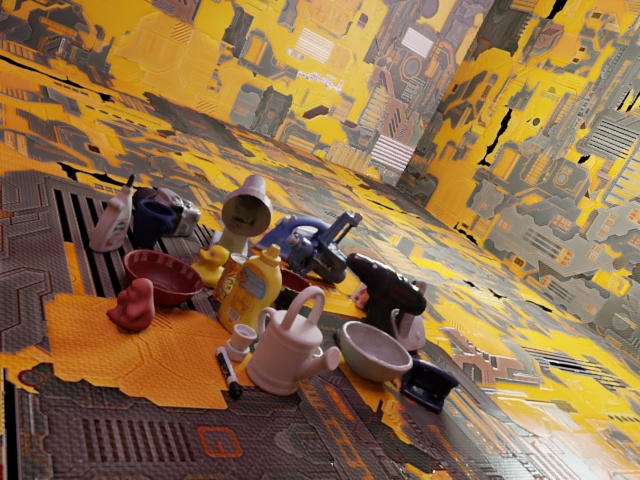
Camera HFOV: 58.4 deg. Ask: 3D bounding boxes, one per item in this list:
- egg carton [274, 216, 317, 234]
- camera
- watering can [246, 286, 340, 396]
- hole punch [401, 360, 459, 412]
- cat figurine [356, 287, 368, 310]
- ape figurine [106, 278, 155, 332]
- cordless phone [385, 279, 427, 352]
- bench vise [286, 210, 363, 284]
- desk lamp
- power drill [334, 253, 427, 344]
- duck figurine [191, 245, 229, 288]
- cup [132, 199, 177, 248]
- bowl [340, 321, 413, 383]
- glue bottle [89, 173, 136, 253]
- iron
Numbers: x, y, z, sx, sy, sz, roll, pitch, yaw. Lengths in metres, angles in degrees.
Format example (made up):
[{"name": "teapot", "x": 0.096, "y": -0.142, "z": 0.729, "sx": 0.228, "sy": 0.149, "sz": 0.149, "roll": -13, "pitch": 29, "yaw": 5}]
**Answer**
[{"name": "egg carton", "x": -0.068, "y": -0.021, "z": 1.801, "sx": 0.151, "sy": 0.069, "sz": 0.107, "roll": 13, "pitch": 21, "yaw": -42}, {"name": "camera", "x": -0.386, "y": -0.082, "z": 1.417, "sx": 0.136, "sy": 0.101, "sz": 0.144, "roll": 36, "pitch": 18, "yaw": 28}, {"name": "watering can", "x": -0.040, "y": 0.170, "z": 1.002, "sx": 0.172, "sy": 0.194, "sz": 0.101, "roll": 30, "pitch": 16, "yaw": 9}, {"name": "hole punch", "x": 0.236, "y": 0.298, "z": 1.240, "sx": 0.108, "sy": 0.091, "sz": 0.101, "roll": 28, "pitch": 15, "yaw": 3}, {"name": "cat figurine", "x": 0.151, "y": 0.137, "z": 1.567, "sx": 0.067, "sy": 0.117, "sz": 0.128, "roll": 26, "pitch": 16, "yaw": -5}, {"name": "ape figurine", "x": -0.309, "y": 0.104, "z": 0.962, "sx": 0.076, "sy": 0.092, "sz": 0.077, "roll": 23, "pitch": 16, "yaw": -15}, {"name": "cordless phone", "x": 0.235, "y": 0.184, "z": 1.427, "sx": 0.093, "sy": 0.185, "sz": 0.148, "roll": 37, "pitch": 19, "yaw": 33}, {"name": "bench vise", "x": 0.021, "y": 0.012, "z": 1.564, "sx": 0.208, "sy": 0.219, "sz": 0.121, "roll": 11, "pitch": 22, "yaw": -46}, {"name": "desk lamp", "x": -0.196, "y": -0.053, "z": 1.424, "sx": 0.118, "sy": 0.213, "sz": 0.203, "roll": 23, "pitch": 16, "yaw": -14}, {"name": "power drill", "x": 0.120, "y": 0.152, "z": 1.298, "sx": 0.230, "sy": 0.208, "sz": 0.075, "roll": 20, "pitch": 17, "yaw": -23}, {"name": "duck figurine", "x": -0.229, "y": 0.055, "z": 1.264, "sx": 0.105, "sy": 0.086, "sz": 0.077, "roll": 20, "pitch": 17, "yaw": -24}, {"name": "cup", "x": -0.369, "y": -0.025, "z": 1.270, "sx": 0.117, "sy": 0.095, "sz": 0.092, "roll": 38, "pitch": 19, "yaw": 34}, {"name": "bowl", "x": 0.106, "y": 0.249, "z": 1.214, "sx": 0.167, "sy": 0.074, "sz": 0.167, "roll": 25, "pitch": 16, "yaw": -7}, {"name": "glue bottle", "x": -0.410, "y": -0.058, "z": 1.164, "sx": 0.037, "sy": 0.173, "sz": 0.078, "roll": 29, "pitch": 16, "yaw": 9}, {"name": "iron", "x": -0.056, "y": -0.011, "z": 1.658, "sx": 0.259, "sy": 0.141, "sz": 0.118, "roll": 14, "pitch": 20, "yaw": -39}]
